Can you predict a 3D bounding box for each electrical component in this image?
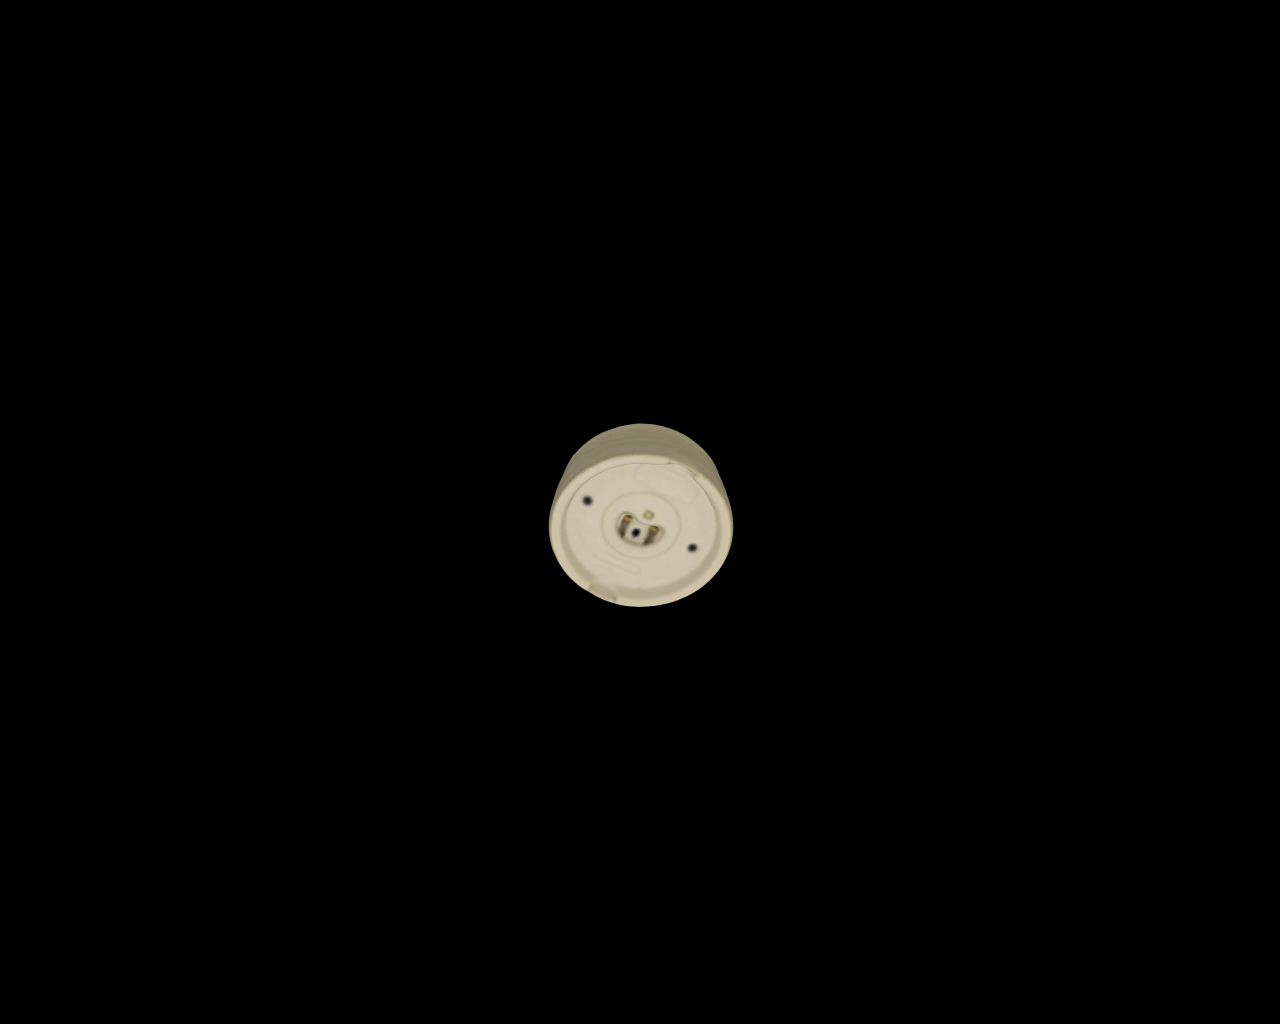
[{"bbox_3d":[0.001,-0.003,0.650,0.108,0.108,0.060,0,32,0],"label":"electrical component"}]
